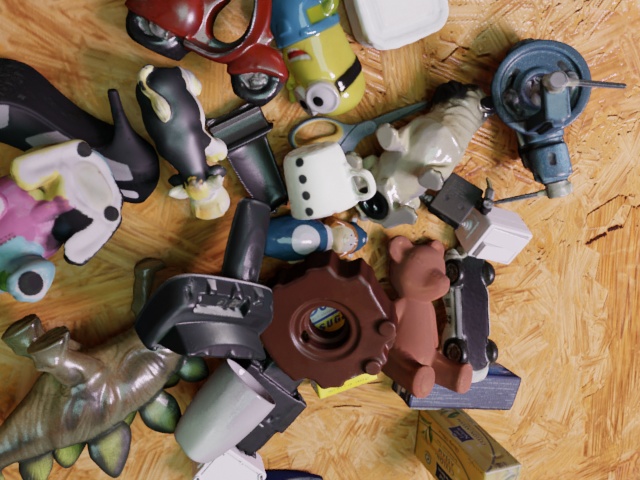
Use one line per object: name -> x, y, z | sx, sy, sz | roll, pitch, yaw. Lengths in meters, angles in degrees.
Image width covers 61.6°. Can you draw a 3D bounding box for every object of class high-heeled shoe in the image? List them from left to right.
high-heeled shoe -> -0.298, -0.102, 0.564 | 0.249, 0.086, 0.145 | 3, 135, -5

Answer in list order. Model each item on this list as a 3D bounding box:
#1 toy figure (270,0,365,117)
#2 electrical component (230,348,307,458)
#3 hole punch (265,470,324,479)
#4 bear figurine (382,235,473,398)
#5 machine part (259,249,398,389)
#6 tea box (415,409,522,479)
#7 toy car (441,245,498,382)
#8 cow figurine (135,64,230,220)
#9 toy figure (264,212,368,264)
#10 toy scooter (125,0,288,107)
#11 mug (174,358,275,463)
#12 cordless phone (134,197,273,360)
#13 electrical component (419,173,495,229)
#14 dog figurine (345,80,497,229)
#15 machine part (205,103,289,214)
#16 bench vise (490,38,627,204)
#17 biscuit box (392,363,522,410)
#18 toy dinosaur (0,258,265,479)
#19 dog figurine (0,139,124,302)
toy figure -> -0.005, -0.229, 0.619 | 0.089, 0.082, 0.180 | -26, 110, -11
electrical component -> -0.087, 0.211, 0.725 | 0.134, 0.058, 0.114 | -48, 117, -2
hole punch -> -0.057, 0.399, 0.786 | 0.116, 0.092, 0.142 | 16, 103, 5
bear figurine -> 0.145, 0.097, 0.736 | 0.120, 0.132, 0.195 | 11, 95, -37
machine part -> 0.008, 0.102, 0.671 | 0.179, 0.056, 0.179 | 3, 111, 7
tea box -> 0.218, 0.332, 0.816 | 0.068, 0.170, 0.098 | -3, 105, -22
toy car -> 0.217, 0.108, 0.795 | 0.073, 0.056, 0.201 | 3, 83, -27
cow figurine -> -0.142, -0.100, 0.574 | 0.068, 0.098, 0.167 | -21, 97, 1
toy figure -> -0.002, -0.001, 0.698 | 0.154, 0.058, 0.064 | 0, 124, -23
toy scooter -> -0.103, -0.235, 0.556 | 0.184, 0.075, 0.135 | 27, 107, -4
mug -> -0.115, 0.209, 0.642 | 0.107, 0.081, 0.109 | -45, 155, -9
cordless phone -> -0.110, 0.034, 0.588 | 0.146, 0.089, 0.184 | 17, 80, -48
electrical component -> 0.188, -0.064, 0.738 | 0.102, 0.045, 0.078 | 41, 80, 14
dog figurine -> 0.134, -0.112, 0.709 | 0.121, 0.172, 0.190 | 53, 51, -3
machine part -> -0.078, -0.095, 0.652 | 0.084, 0.039, 0.138 | -29, 112, -17
bench vise -> 0.285, -0.157, 0.683 | 0.129, 0.240, 0.223 | -1, 95, 15
biscuit box -> 0.217, 0.226, 0.846 | 0.202, 0.059, 0.062 | 10, 100, -23
toy dinosaur -> -0.258, 0.169, 0.601 | 0.471, 0.105, 0.198 | -30, 116, -22
dog figurine -> -0.321, -0.009, 0.523 | 0.191, 0.219, 0.108 | -54, 128, -44
